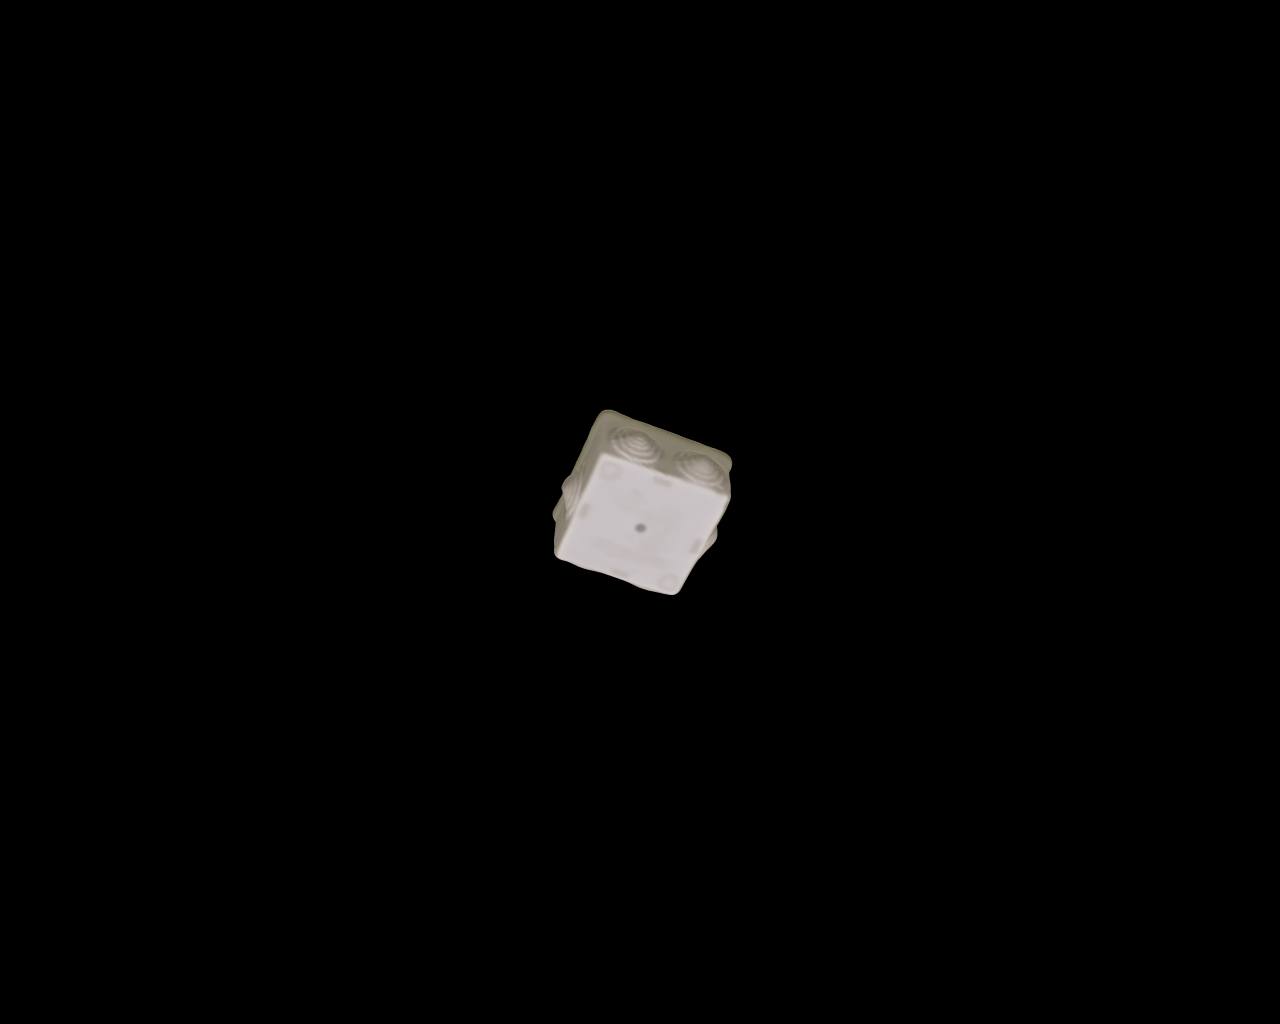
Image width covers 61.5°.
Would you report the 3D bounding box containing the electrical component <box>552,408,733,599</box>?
[{"bbox_3d":[0.001,-0.003,0.650,0.100,0.099,0.048,20,31,-13],"label":"electrical component"}]
